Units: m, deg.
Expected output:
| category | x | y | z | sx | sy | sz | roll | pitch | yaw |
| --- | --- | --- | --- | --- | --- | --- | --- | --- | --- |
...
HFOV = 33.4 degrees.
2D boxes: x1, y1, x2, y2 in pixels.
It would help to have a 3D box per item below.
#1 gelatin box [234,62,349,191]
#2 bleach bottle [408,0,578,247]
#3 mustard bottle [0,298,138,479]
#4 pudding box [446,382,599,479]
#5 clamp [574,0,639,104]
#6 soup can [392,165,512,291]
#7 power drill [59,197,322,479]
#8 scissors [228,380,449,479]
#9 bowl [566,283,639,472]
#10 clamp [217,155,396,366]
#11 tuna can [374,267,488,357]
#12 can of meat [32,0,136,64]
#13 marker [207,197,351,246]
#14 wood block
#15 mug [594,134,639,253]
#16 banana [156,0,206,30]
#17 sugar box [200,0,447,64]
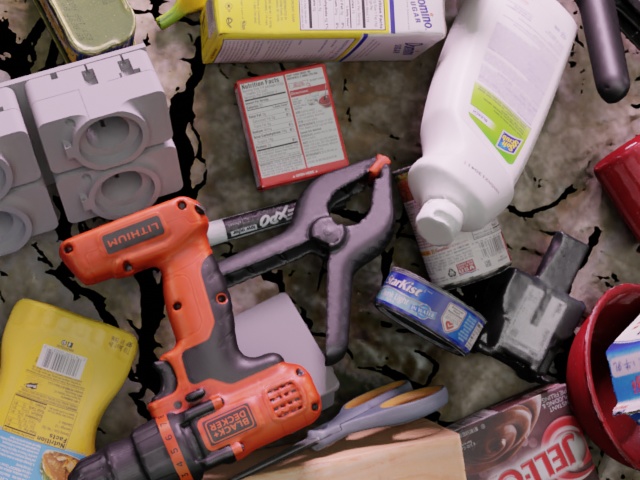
| category | x | y | z | sx | sy | sz | roll | pitch | yaw |
| --- | --- | --- | --- | --- | --- | --- | --- | --- | --- |
| gelatin box | -0.023 | -0.090 | 0.849 | 0.073 | 0.030 | 0.089 | -14 | 90 | -11 |
| bleach bottle | 0.119 | -0.099 | 0.806 | 0.102 | 0.068 | 0.250 | 36 | 53 | -10 |
| mustard bottle | -0.209 | 0.146 | 0.785 | 0.096 | 0.058 | 0.191 | 20 | 83 | -8 |
| pudding box | 0.162 | 0.177 | 0.869 | 0.113 | 0.039 | 0.090 | -20 | 91 | -12 |
| clamp | 0.237 | -0.207 | 0.886 | 0.164 | 0.036 | 0.210 | -7 | 71 | -49 |
| soup can | 0.106 | -0.017 | 0.852 | 0.068 | 0.068 | 0.102 | -20 | 92 | -12 |
| power drill | -0.114 | 0.078 | 0.745 | 0.184 | 0.057 | 0.188 | -22 | 84 | -11 |
| scissors | 0.020 | 0.140 | 0.780 | 0.201 | 0.096 | 0.016 | -22 | 97 | -51 |
| bowl | 0.251 | 0.119 | 0.864 | 0.161 | 0.055 | 0.162 | 14 | 64 | -32 |
| clamp | -0.005 | 0.001 | 0.815 | 0.120 | 0.039 | 0.171 | 25 | 65 | 5 |
| tuna can | 0.085 | 0.057 | 0.836 | 0.086 | 0.086 | 0.034 | 32 | 84 | -9 |
| can of meat | -0.178 | -0.177 | 0.794 | 0.057 | 0.084 | 0.102 | -28 | 93 | -12 |
| marker | -0.033 | -0.020 | 0.849 | 0.121 | 0.020 | 0.020 | -16 | 91 | -12 |
| wood block | 0.001 | 0.203 | 0.809 | 0.206 | 0.091 | 0.090 | -9 | 90 | -12 |
| mug | 0.290 | -0.053 | 0.886 | 0.117 | 0.093 | 0.081 | -33 | 89 | -28 |
| banana | -0.101 | -0.266 | 0.838 | 0.069 | 0.037 | 0.198 | -4 | 88 | -13 |
| sugar box | 0.000 | -0.166 | 0.826 | 0.176 | 0.093 | 0.048 | -5 | 89 | -13 |
